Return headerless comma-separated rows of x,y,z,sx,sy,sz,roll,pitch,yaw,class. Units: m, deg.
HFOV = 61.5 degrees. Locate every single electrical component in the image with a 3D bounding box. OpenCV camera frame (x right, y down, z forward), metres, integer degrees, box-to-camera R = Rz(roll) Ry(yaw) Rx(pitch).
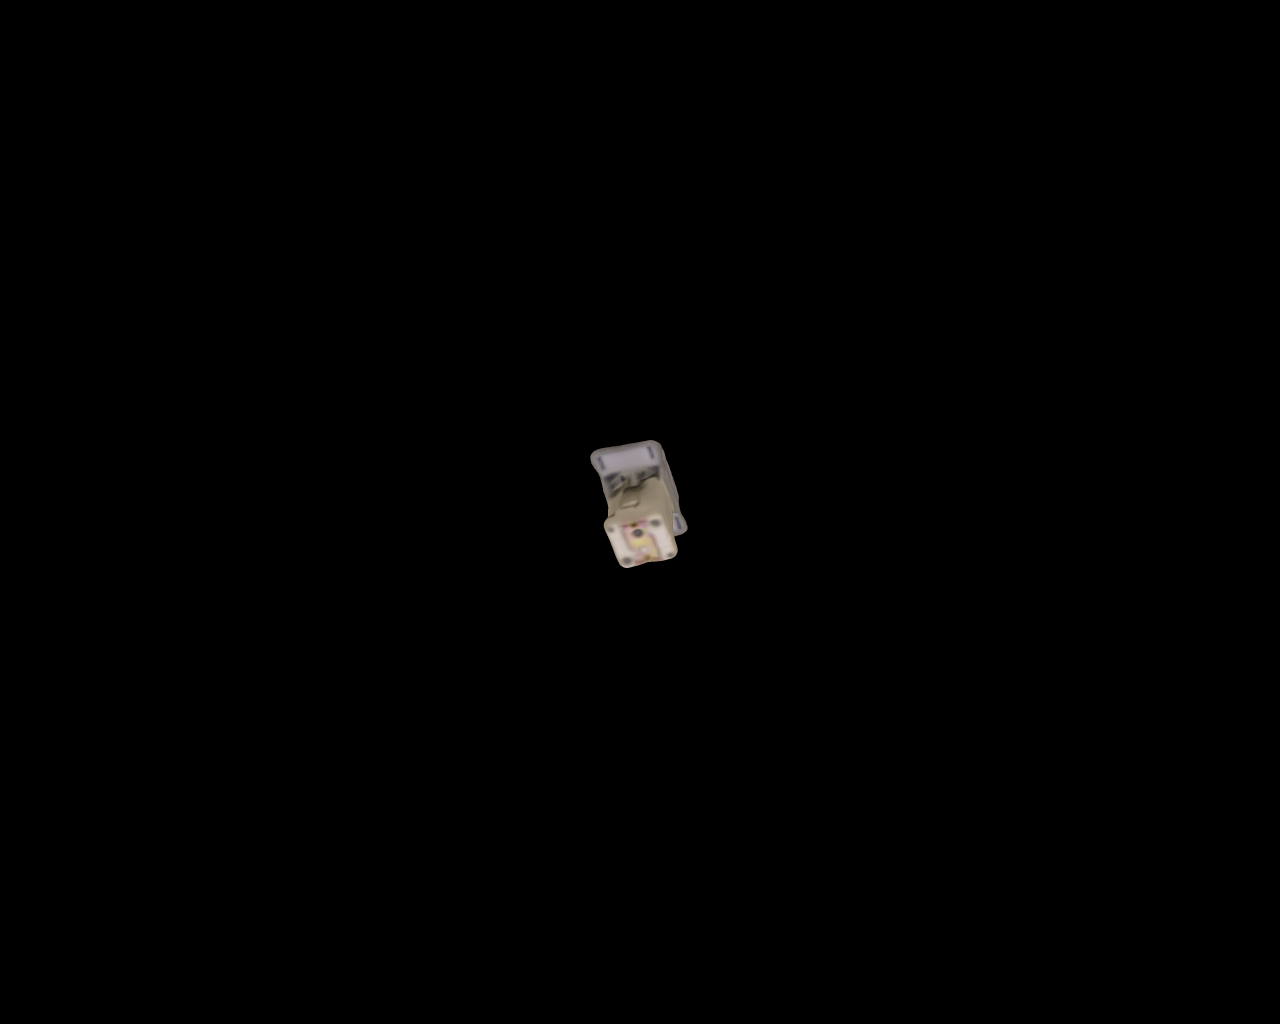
0.001,-0.003,0.650,0.042,0.064,0.080,-11,-47,11,electrical component
